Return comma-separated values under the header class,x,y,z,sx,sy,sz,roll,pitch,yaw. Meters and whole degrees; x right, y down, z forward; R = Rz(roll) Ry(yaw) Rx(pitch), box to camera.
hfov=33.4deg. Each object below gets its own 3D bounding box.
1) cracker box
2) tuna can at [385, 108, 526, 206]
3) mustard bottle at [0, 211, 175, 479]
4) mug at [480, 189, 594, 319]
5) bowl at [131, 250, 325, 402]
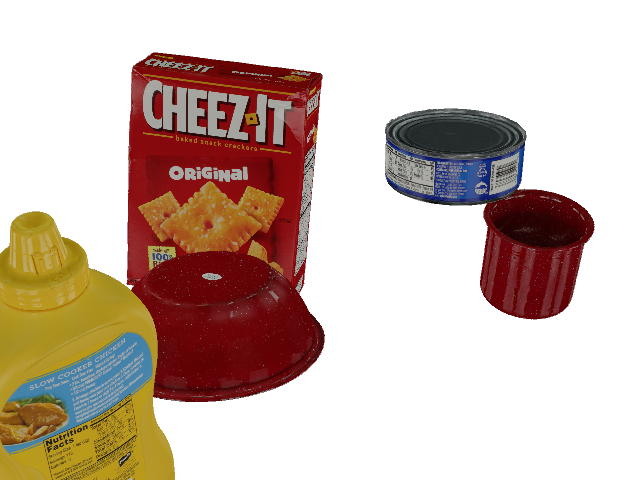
class,x,y,z,sx,sy,sz,roll,pitch,yaw
cracker box,-0.092,-0.054,0.987,0.164,0.214,0.072,8,22,7
tuna can,0.082,-0.052,0.657,0.086,0.034,0.086,0,25,0
mustard bottle,-0.122,0.070,0.507,0.096,0.192,0.058,-25,42,-31
mug,0.183,0.007,0.934,0.093,0.081,0.117,3,35,1
bowl,-0.077,0.050,0.758,0.162,0.055,0.162,-1,23,0
